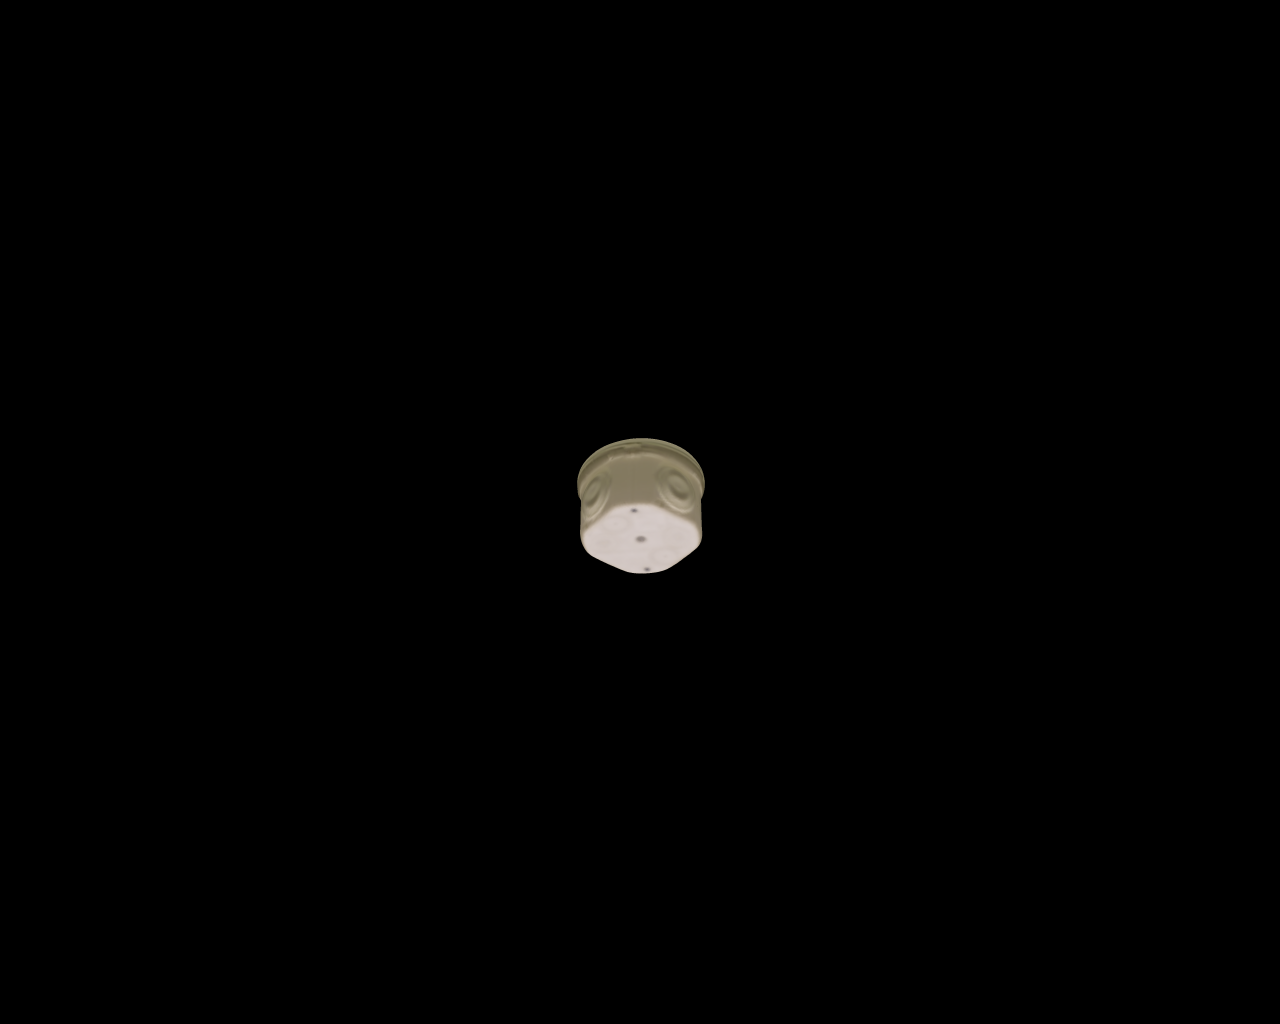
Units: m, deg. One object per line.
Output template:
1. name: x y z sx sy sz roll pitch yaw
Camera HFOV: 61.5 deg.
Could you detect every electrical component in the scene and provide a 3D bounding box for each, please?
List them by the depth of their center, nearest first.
1. electrical component: 0.001 -0.003 0.650 0.080 0.051 0.080 0 -39 0
